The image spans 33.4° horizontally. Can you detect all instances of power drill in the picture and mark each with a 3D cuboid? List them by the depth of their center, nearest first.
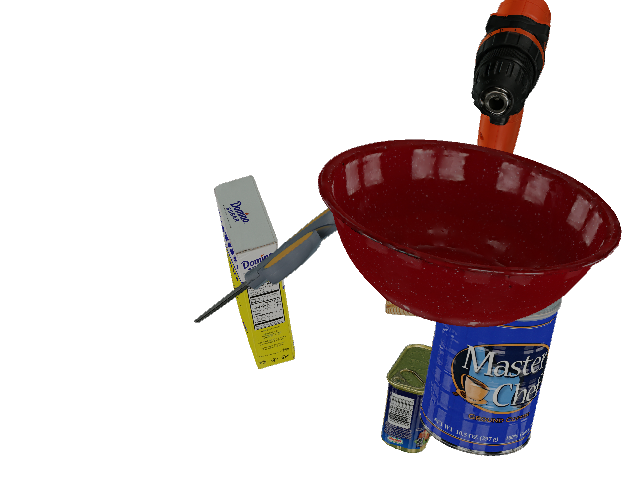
[{"bbox_3d":[0.146,-0.091,0.876,0.057,0.188,0.184,15,36,11],"label":"power drill"}]

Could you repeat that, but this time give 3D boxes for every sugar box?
[{"bbox_3d":[-0.062,0.033,1.019,0.048,0.093,0.176,-17,-42,-6],"label":"sugar box"}]

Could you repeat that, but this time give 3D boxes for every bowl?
[{"bbox_3d":[0.075,0.000,0.578,0.162,0.055,0.162,6,26,-3],"label":"bowl"}]

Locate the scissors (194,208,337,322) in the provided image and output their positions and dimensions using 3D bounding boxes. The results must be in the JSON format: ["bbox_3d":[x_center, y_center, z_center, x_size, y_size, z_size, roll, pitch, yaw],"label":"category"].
[{"bbox_3d":[-0.049,0.031,0.804,0.202,0.016,0.096,-38,6,29],"label":"scissors"}]

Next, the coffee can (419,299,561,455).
[{"bbox_3d":[0.148,0.103,0.943,0.103,0.140,0.103,6,23,-3],"label":"coffee can"}]

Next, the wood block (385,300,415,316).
[{"bbox_3d":[0.148,0.028,1.598,0.091,0.090,0.206,4,24,4],"label":"wood block"}]

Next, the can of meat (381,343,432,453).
[{"bbox_3d":[0.107,0.178,1.206,0.057,0.084,0.102,14,25,16],"label":"can of meat"}]
